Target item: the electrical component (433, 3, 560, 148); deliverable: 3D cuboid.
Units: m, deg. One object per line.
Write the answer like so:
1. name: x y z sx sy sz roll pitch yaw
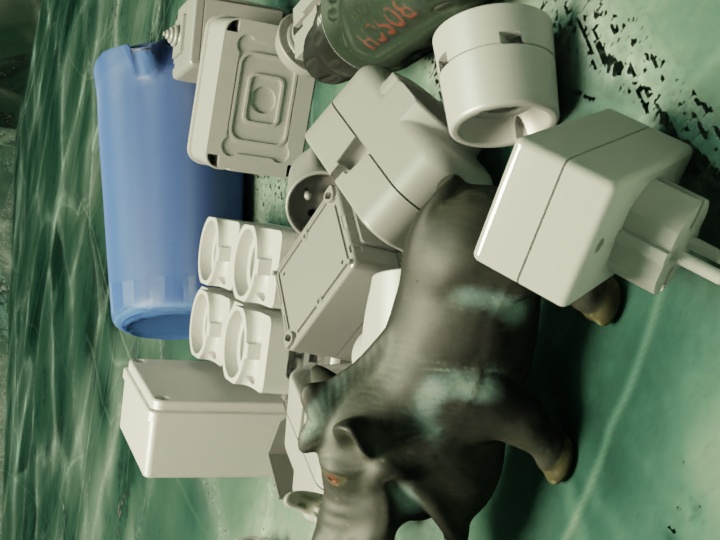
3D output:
1. electrical component: 0.063 -0.087 0.489 0.055 0.055 0.047 144 125 -60

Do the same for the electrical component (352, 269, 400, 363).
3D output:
1. electrical component: 0.021 0.045 0.565 0.079 0.044 0.077 153 120 -63

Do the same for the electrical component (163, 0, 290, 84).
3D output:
1. electrical component: -0.109 -0.183 0.864 0.061 0.096 0.061 173 102 -66

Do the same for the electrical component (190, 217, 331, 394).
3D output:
1. electrical component: -0.071 0.020 0.769 0.186 0.060 0.105 -166 83 -67

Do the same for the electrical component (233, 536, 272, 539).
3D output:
1. electrical component: -0.079 0.209 0.762 0.062 0.048 0.048 -50 39 43

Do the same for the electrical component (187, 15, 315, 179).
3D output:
1. electrical component: -0.082 -0.130 0.813 0.057 0.078 0.113 29 111 62

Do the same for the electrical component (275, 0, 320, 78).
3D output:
1. electrical component: -0.027 -0.163 0.734 0.055 0.048 0.066 -35 52 51

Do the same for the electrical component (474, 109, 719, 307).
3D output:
1. electrical component: 0.096 -0.016 0.378 0.076 0.083 0.047 30 119 23

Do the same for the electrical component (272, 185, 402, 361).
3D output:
1. electrical component: 0.000 0.000 0.614 0.096 0.061 0.061 -53 37 37

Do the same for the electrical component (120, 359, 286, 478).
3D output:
1. electrical component: -0.111 0.107 0.780 0.109 0.109 0.056 -151 67 -66

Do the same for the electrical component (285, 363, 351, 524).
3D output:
1. electrical component: -0.007 0.100 0.593 0.095 0.054 0.059 -124 36 -61

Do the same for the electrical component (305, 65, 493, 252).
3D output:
1. electrical component: 0.022 -0.059 0.550 0.059 0.054 0.095 -48 47 17

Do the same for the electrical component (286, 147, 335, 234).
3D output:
1. electrical component: -0.013 -0.062 0.667 0.079 0.043 0.077 -52 12 12
